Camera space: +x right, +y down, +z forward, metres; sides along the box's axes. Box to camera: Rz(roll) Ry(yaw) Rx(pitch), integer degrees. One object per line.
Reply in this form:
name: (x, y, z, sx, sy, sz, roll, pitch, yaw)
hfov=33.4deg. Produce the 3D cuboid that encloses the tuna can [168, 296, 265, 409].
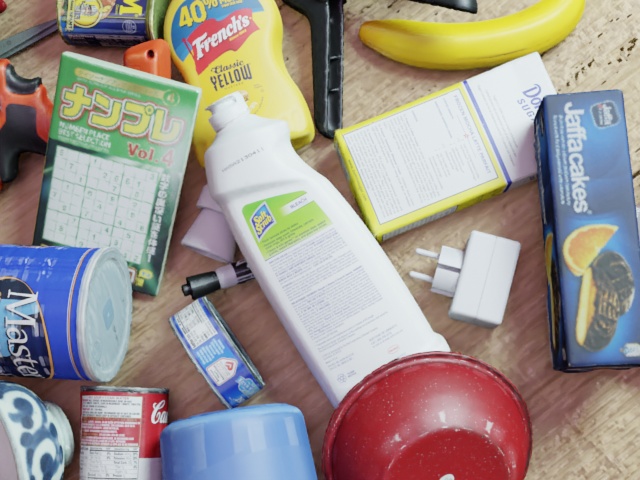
tuna can: (-0.078, 0.086, 0.812, 0.033, 0.086, 0.086, -34, 80, -4)

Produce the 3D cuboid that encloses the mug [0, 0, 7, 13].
mug: (-0.297, -0.234, 0.882, 0.093, 0.081, 0.117, -40, 80, -3)

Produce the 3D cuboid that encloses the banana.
banana: (0.133, -0.171, 0.869, 0.198, 0.037, 0.069, -15, 57, -1)

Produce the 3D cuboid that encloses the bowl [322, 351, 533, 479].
bowl: (0.084, 0.164, 0.769, 0.162, 0.055, 0.162, -2, 107, -8)

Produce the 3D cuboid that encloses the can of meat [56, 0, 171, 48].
can of meat: (-0.168, -0.209, 0.883, 0.084, 0.057, 0.102, 3, 81, 7)

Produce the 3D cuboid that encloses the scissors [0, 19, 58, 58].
scissors: (-0.305, -0.123, 0.898, 0.202, 0.016, 0.096, -11, 81, 2)

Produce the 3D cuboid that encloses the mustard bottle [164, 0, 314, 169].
mustard bottle: (-0.075, -0.157, 0.866, 0.096, 0.058, 0.191, -18, 79, 8)

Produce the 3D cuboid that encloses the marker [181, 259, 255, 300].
marker: (-0.051, 0.021, 0.839, 0.121, 0.020, 0.020, -18, 79, -15)

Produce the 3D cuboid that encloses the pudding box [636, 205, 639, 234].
pudding box: (0.252, 0.037, 0.822, 0.090, 0.039, 0.113, 21, 83, 7)

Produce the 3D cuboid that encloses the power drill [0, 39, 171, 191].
power drill: (-0.213, -0.122, 0.844, 0.187, 0.057, 0.184, 2, 109, 4)

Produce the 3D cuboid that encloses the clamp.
clamp: (0.009, -0.198, 0.865, 0.165, 0.036, 0.210, -47, 68, 22)

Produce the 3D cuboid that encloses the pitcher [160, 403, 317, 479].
pitcher: (-0.039, 0.243, 0.760, 0.149, 0.145, 0.243, -9, 77, -2)

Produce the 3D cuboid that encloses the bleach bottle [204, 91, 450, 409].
bleach bottle: (-0.005, 0.001, 0.802, 0.102, 0.068, 0.251, -29, 94, 0)

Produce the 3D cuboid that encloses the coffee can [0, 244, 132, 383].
coffee can: (-0.226, 0.054, 0.813, 0.140, 0.102, 0.103, 2, 81, 9)

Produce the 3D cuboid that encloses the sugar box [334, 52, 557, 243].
sugar box: (0.108, -0.072, 0.848, 0.176, 0.048, 0.093, -21, 81, -4)

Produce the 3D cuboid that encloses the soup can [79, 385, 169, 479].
soup can: (-0.151, 0.163, 0.813, 0.068, 0.068, 0.102, 1, 81, 4)
